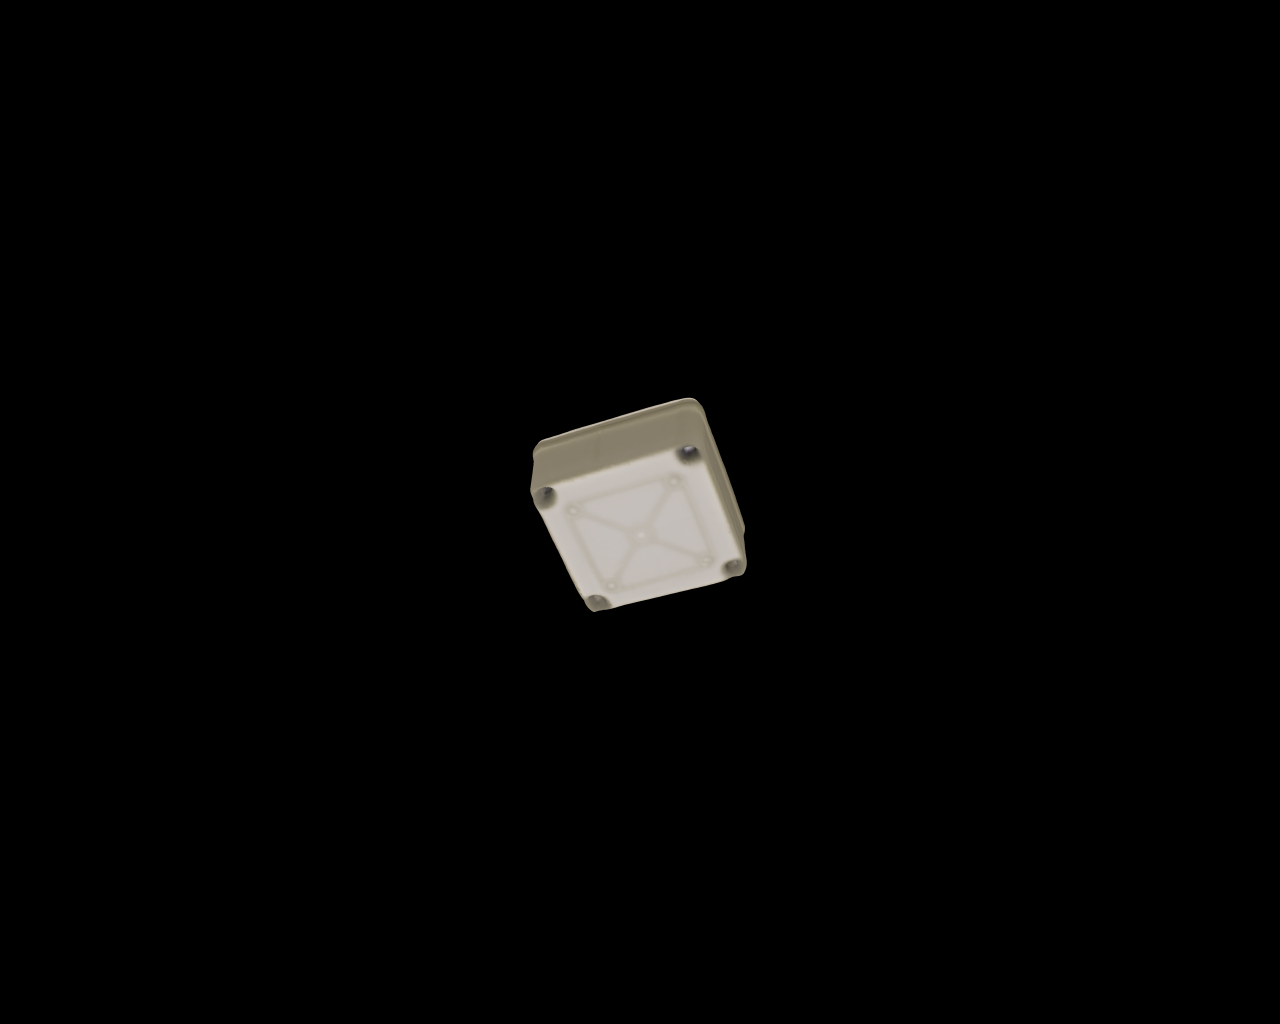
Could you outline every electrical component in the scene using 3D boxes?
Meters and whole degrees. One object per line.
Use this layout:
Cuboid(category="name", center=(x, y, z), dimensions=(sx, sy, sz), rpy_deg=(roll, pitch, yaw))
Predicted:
Cuboid(category="electrical component", center=(0.001, -0.003, 0.650), dimensions=(0.109, 0.108, 0.056), rpy_deg=(-15, 36, 11))
